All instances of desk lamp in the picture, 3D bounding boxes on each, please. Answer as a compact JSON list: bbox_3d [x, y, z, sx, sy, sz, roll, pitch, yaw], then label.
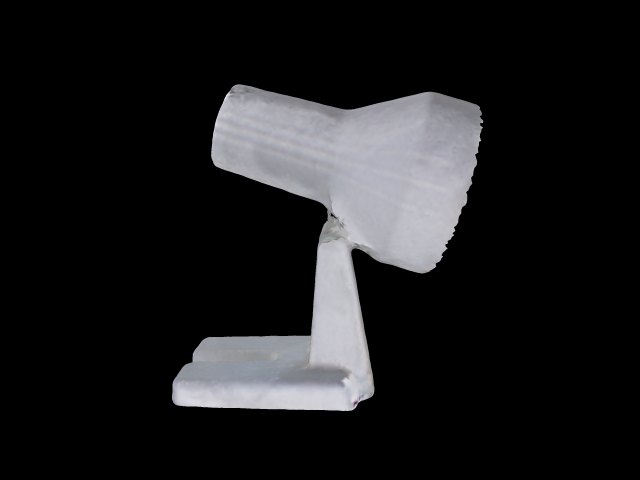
[{"bbox_3d":[0.004,0.001,0.400,0.203,0.213,0.118,0,7,0],"label":"desk lamp"}]
